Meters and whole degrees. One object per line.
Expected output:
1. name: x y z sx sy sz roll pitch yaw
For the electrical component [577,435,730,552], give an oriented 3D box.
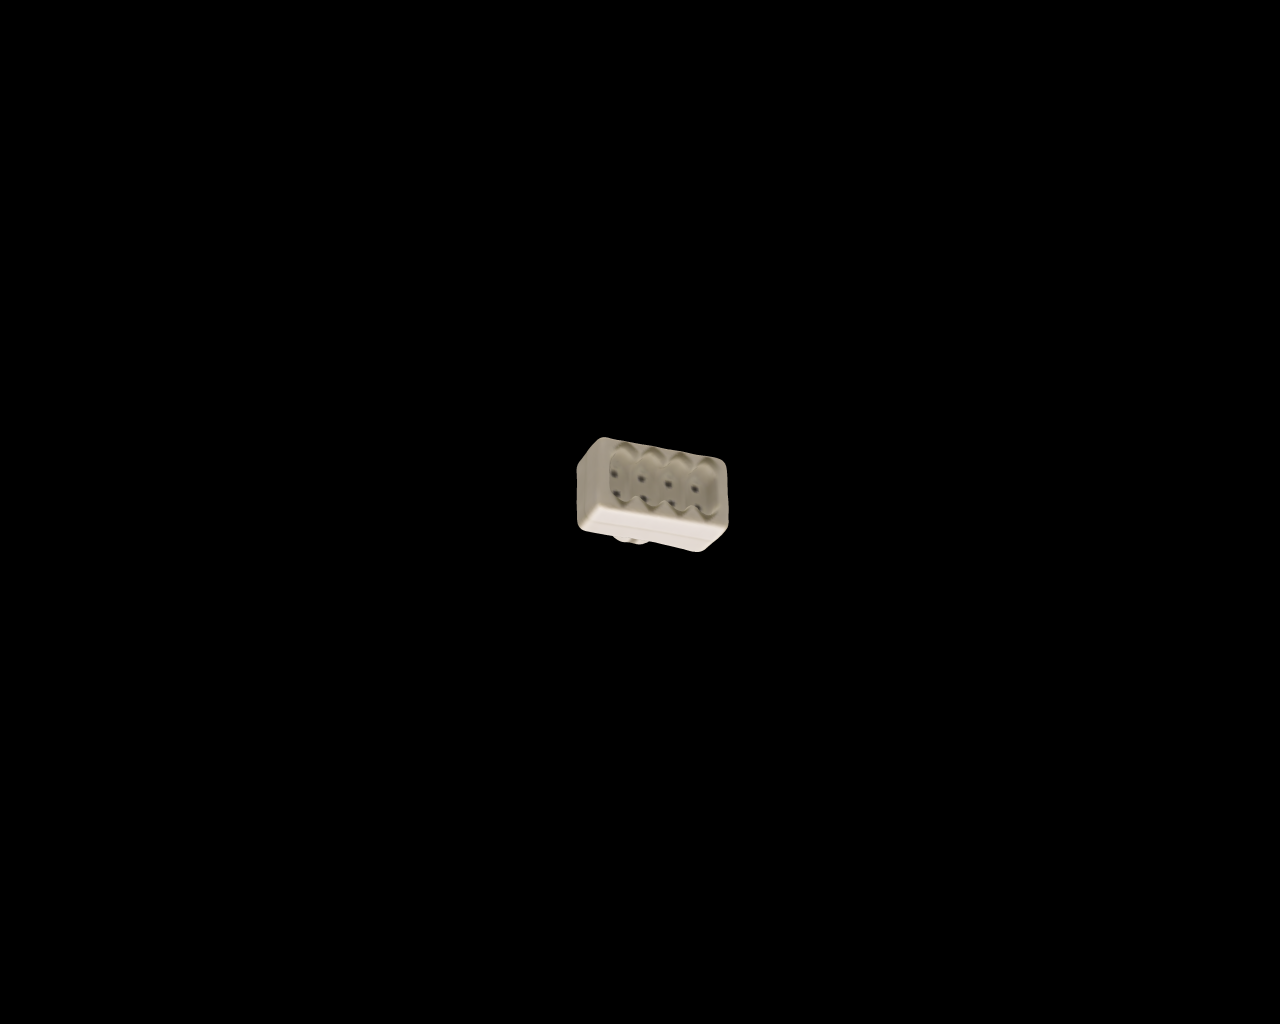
1. electrical component: 0.001 -0.003 0.650 0.083 0.047 0.075 10 -28 -20
